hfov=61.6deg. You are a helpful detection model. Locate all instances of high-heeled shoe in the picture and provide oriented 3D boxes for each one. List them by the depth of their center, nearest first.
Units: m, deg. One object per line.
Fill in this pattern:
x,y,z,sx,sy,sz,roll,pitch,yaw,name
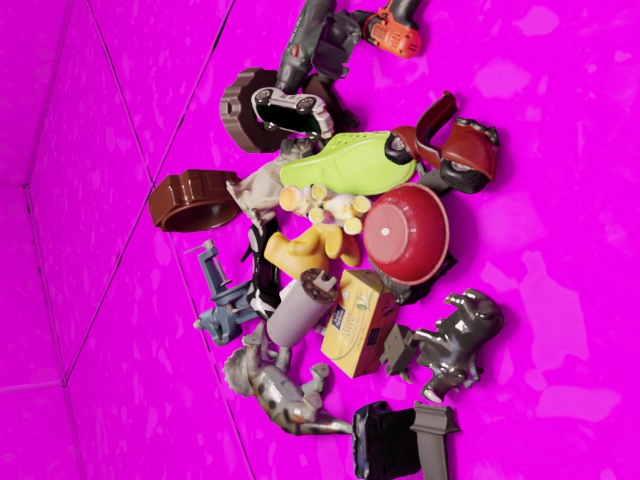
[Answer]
-0.101,0.063,1.159,0.145,0.086,0.249,-49,53,22,high-heeled shoe

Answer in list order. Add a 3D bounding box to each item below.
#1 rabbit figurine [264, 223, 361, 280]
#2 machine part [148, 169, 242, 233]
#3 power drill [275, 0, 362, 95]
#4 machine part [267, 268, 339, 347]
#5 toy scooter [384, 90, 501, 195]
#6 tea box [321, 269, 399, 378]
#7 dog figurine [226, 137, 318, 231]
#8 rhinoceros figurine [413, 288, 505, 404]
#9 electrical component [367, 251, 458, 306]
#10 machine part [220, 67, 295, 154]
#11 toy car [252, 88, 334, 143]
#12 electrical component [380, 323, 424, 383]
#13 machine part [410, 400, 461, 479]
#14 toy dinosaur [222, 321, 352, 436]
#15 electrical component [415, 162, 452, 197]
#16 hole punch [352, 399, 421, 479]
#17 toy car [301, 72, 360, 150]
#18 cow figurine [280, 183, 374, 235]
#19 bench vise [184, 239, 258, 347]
-0.002,-0.003,1.016,0.163,0.121,0.173,33,96,42,rabbit figurine
-0.293,-0.088,1.293,0.201,0.201,0.087,-30,70,46,machine part
-0.010,-0.339,0.989,0.232,0.086,0.207,-69,22,10,power drill
-0.035,0.128,0.989,0.243,0.079,0.079,-54,51,44,machine part
0.195,-0.154,0.802,0.184,0.075,0.135,30,85,32,toy scooter
0.073,0.146,0.955,0.098,0.068,0.169,31,114,45,tea box
-0.085,-0.122,1.128,0.121,0.190,0.172,52,170,-4,dog figurine
0.204,0.160,0.800,0.112,0.073,0.190,42,120,30,rhinoceros figurine
0.142,0.024,0.881,0.115,0.058,0.134,-55,51,32,electrical component
-0.120,-0.263,1.103,0.056,0.179,0.179,10,98,43,machine part
-0.051,-0.234,0.992,0.202,0.056,0.073,22,146,39,toy car
0.141,0.187,0.894,0.078,0.045,0.102,-105,35,-63,electrical component
0.182,0.327,0.846,0.084,0.039,0.138,-8,82,45,machine part
-0.069,0.315,1.095,0.405,0.131,0.192,43,134,37,toy dinosaur
0.186,-0.090,0.854,0.063,0.021,0.094,-36,64,44,electrical component
0.097,0.331,0.894,0.092,0.116,0.142,-3,87,58,hole punch
0.016,-0.247,1.037,0.089,0.053,0.202,-46,52,27,toy car
0.017,-0.060,0.942,0.168,0.098,0.068,17,97,19,cow figurine
-0.232,0.119,1.266,0.224,0.129,0.240,-24,90,40,bench vise
